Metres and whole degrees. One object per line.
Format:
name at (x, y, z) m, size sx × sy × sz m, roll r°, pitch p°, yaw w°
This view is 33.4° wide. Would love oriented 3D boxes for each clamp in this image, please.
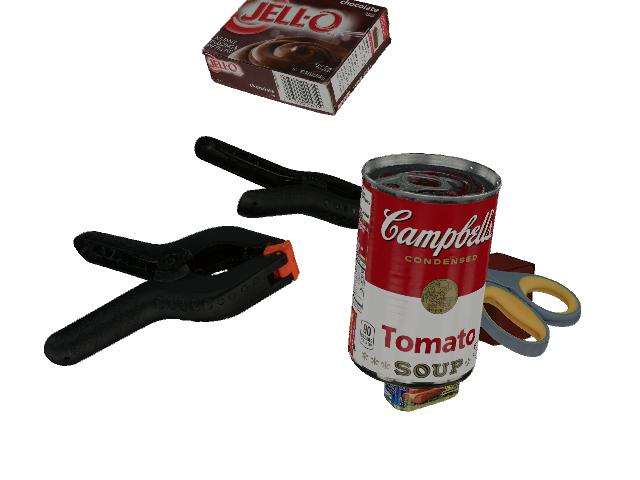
clamp at (-0.015, -0.044, 1.057) m, size 0.209 × 0.036 × 0.165 m, roll 15°, pitch 20°, yaw -21°
clamp at (-0.103, 0.033, 0.711) m, size 0.172 × 0.120 × 0.039 m, roll -5°, pitch -44°, yaw 17°

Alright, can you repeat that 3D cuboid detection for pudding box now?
pudding box at (-0.017, -0.146, 0.797) m, size 0.114 × 0.090 × 0.039 m, roll 21°, pitch -31°, yaw 25°

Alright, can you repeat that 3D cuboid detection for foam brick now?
foam brick at (0.172, 0.057, 1.046) m, size 0.051 × 0.078 × 0.053 m, roll -11°, pitch 19°, yaw -34°

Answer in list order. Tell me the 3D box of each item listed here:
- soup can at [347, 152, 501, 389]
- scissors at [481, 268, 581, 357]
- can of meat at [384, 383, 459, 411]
soup can at (0.050, 0.014, 0.536) m, size 0.068 × 0.102 × 0.068 m, roll 4°, pitch 21°, yaw -2°
scissors at (0.133, 0.021, 0.871) m, size 0.096 × 0.016 × 0.202 m, roll -10°, pitch 41°, yaw -24°
can of meat at (0.129, 0.157, 1.330) m, size 0.101 × 0.084 × 0.058 m, roll -11°, pitch 29°, yaw -27°
